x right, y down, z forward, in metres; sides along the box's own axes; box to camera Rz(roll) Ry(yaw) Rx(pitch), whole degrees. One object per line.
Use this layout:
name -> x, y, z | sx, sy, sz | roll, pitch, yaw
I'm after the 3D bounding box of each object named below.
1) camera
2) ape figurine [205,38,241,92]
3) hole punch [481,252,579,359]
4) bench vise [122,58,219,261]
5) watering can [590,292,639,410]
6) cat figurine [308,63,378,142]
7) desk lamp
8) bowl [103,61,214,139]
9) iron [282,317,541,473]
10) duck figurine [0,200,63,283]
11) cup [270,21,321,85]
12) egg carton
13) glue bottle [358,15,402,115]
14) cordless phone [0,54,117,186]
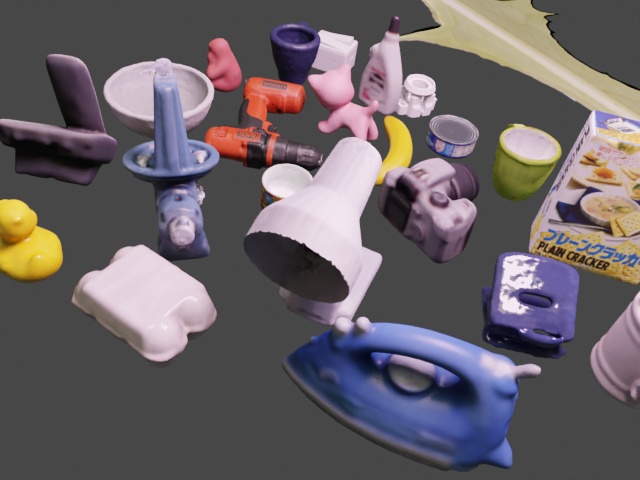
camera -> 0.177, -0.062, 0.821 | 0.137, 0.101, 0.142 | -23, 54, -29
ape figurine -> -0.176, -0.313, 1.011 | 0.076, 0.092, 0.078 | 22, 47, 12
hole punch -> 0.260, 0.080, 0.704 | 0.108, 0.091, 0.101 | 12, 45, 2
bench vise -> -0.170, -0.095, 0.709 | 0.122, 0.220, 0.207 | -21, 53, -27
watering can -> 0.393, 0.094, 0.642 | 0.101, 0.194, 0.173 | 9, 45, -1
cat figurine -> 0.041, -0.230, 0.949 | 0.127, 0.118, 0.067 | 30, 49, 19
desk lamp -> 0.006, 0.002, 0.649 | 0.117, 0.213, 0.203 | 22, 47, 12
bowl -> -0.252, -0.211, 0.910 | 0.167, 0.075, 0.167 | 5, 45, -5
iron -> 0.086, 0.133, 0.587 | 0.258, 0.141, 0.119 | 17, 46, 7
duck figurine -> -0.357, -0.006, 0.684 | 0.078, 0.086, 0.104 | -30, 57, -33
cup -> -0.046, -0.344, 1.062 | 0.091, 0.095, 0.118 | 13, 45, 3
egg carton -> -0.196, 0.072, 0.647 | 0.150, 0.069, 0.107 | 29, 48, 18
glue bottle -> 0.114, -0.308, 1.000 | 0.078, 0.173, 0.037 | 34, 50, 22
cordless phone -> -0.364, -0.176, 0.779 | 0.147, 0.185, 0.094 | 6, 45, -4
